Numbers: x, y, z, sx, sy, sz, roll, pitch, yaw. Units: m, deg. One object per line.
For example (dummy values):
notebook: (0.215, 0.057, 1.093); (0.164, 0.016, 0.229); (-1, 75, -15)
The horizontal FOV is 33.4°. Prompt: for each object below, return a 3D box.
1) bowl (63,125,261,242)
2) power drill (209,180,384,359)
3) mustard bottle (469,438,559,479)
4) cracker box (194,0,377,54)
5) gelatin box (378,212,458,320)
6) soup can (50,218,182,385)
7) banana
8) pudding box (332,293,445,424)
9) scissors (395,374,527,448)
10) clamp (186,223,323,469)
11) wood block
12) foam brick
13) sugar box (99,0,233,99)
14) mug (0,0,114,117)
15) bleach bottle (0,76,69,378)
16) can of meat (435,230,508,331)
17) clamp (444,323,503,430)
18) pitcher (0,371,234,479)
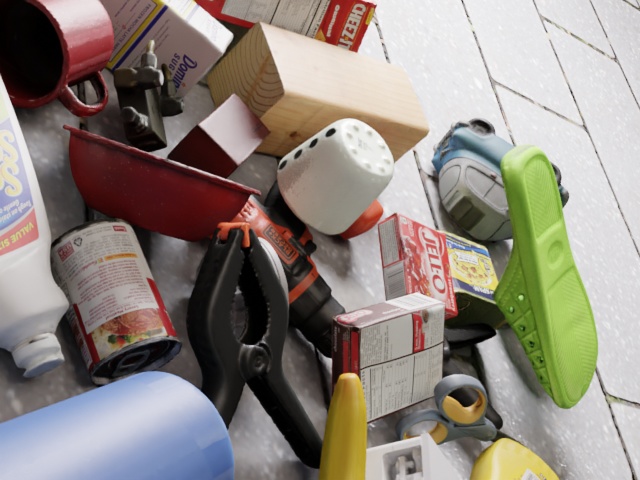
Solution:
bowl: (-0.130, -0.038, 0.833); (0.162, 0.055, 0.162); (19, 1, -1)
power drill: (-0.006, 0.001, 0.972); (0.184, 0.057, 0.187); (49, 34, -7)
mustard bottle: (0.150, 0.255, 0.908); (0.096, 0.058, 0.191); (48, 35, 2)
cracker box: (-0.072, -0.265, 1.081); (0.213, 0.072, 0.164); (7, 26, -43)
gelatin box: (0.092, 0.026, 1.002); (0.073, 0.030, 0.089); (23, 52, -40)
soup can: (-0.149, 0.044, 0.767); (0.068, 0.069, 0.102); (-2, 59, -48)
banana: (0.014, 0.200, 0.797); (0.037, 0.070, 0.197); (8, 57, 0)
pudding box: (0.059, 0.101, 0.916); (0.113, 0.039, 0.090); (-11, 108, -41)
scissors: (0.132, 0.181, 0.977); (0.201, 0.096, 0.016); (55, 6, -49)
clamp: (-0.063, 0.094, 0.774); (0.164, 0.036, 0.210); (-19, 105, -50)
wood block: (0.002, -0.136, 1.078); (0.205, 0.091, 0.090); (8, 53, -44)
foam brick: (-0.090, -0.087, 0.966); (0.053, 0.051, 0.078); (46, 35, -7)
sugar box: (-0.174, -0.202, 0.945); (0.176, 0.093, 0.048); (38, 36, -17)
mug: (-0.213, -0.151, 0.862); (0.117, 0.093, 0.081); (52, 30, -3)
bleach bottle: (-0.233, -0.024, 0.745); (0.102, 0.068, 0.251); (-10, 68, -50)
can of meat: (0.140, 0.044, 1.093); (0.101, 0.058, 0.084); (20, 43, -36)
clamp: (0.111, 0.101, 1.024); (0.171, 0.039, 0.120); (35, 36, -20)
pitcher: (-0.151, 0.167, 0.604); (0.242, 0.145, 0.149); (-20, 108, -56)
